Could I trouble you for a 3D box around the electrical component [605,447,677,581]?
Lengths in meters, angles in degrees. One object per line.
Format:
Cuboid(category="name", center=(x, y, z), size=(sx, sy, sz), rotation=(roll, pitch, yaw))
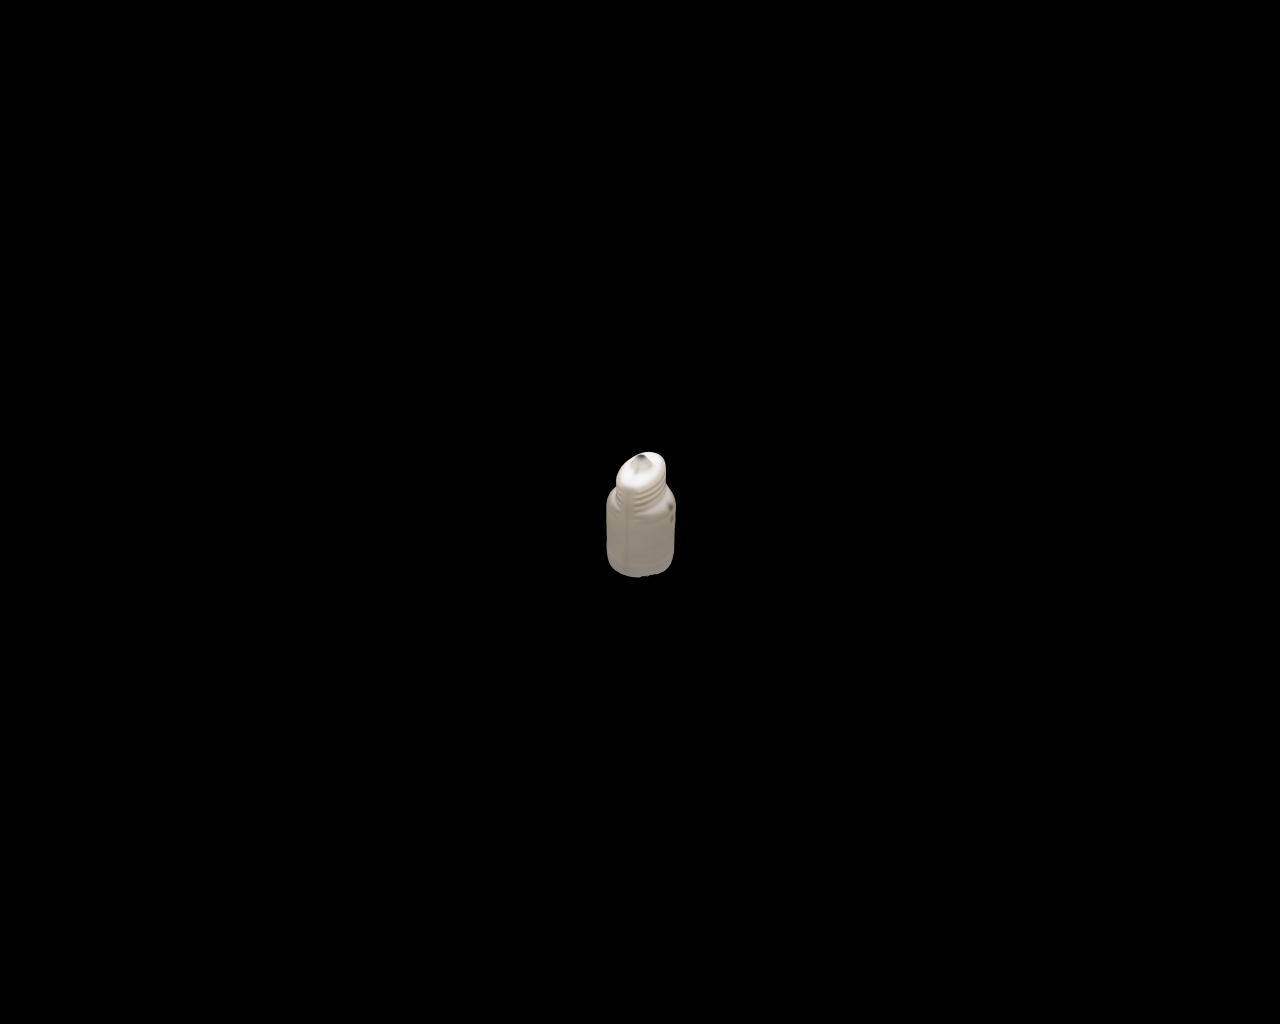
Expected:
Cuboid(category="electrical component", center=(0.001, -0.003, 0.650), size=(0.043, 0.080, 0.043), rotation=(0, 38, 0))
